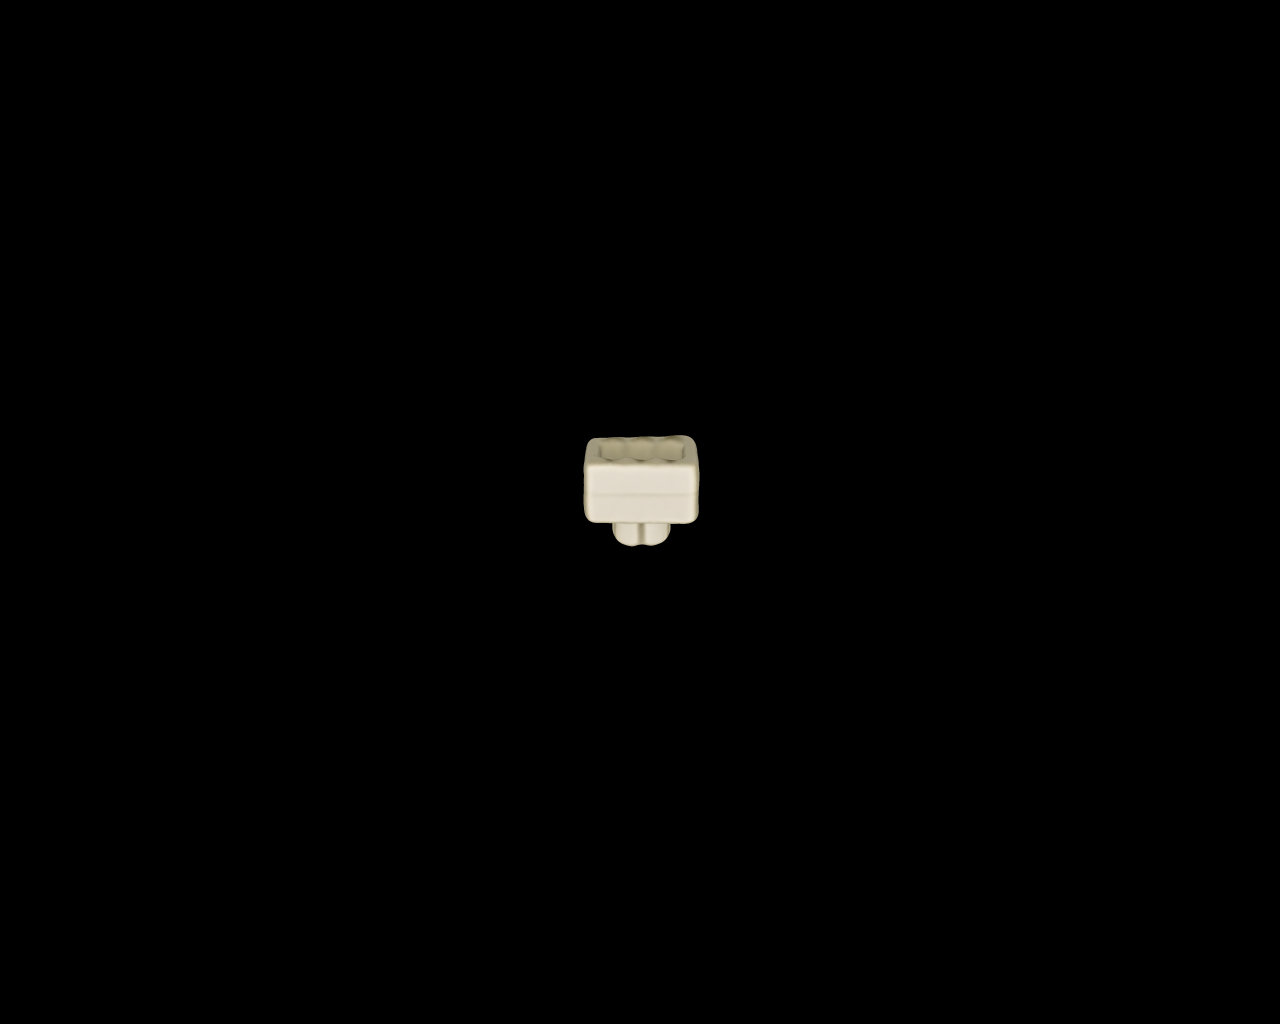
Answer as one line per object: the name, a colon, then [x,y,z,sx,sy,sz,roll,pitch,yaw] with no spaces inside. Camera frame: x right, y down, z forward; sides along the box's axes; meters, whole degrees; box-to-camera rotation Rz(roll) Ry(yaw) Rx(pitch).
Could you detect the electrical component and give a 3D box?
electrical component: [0.001,-0.003,0.650,0.066,0.076,0.047,0,25,0]
